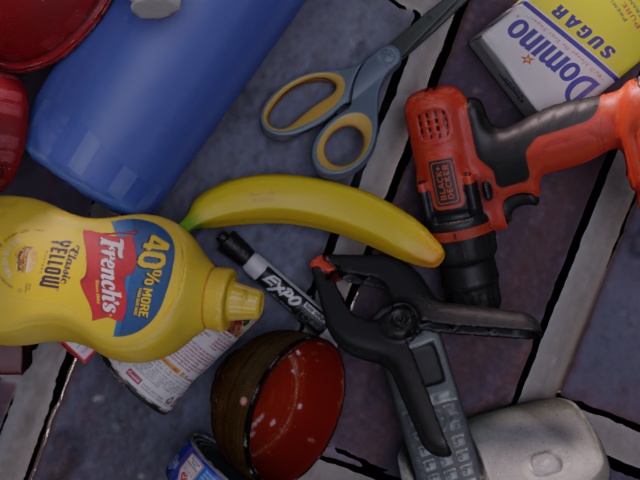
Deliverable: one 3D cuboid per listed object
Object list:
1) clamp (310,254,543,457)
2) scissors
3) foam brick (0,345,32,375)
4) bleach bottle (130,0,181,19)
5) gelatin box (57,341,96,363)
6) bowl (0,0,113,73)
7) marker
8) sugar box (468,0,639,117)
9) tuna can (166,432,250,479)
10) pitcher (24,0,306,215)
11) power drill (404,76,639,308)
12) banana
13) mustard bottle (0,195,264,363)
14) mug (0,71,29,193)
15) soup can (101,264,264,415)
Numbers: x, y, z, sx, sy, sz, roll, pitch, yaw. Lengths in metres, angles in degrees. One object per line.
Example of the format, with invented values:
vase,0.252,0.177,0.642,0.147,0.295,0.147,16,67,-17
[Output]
clamp,0.070,0.058,0.770,0.120,0.039,0.171,-40,70,-14
scissors,0.053,-0.115,0.791,0.201,0.016,0.096,-27,73,-5
foam brick,-0.233,0.053,0.759,0.051,0.053,0.078,1,94,-6
bleach bottle,-0.098,-0.256,0.651,0.103,0.068,0.251,-11,73,22
gelatin box,-0.144,0.042,0.758,0.030,0.073,0.089,43,87,-7
bowl,-0.199,-0.195,0.703,0.162,0.055,0.162,-10,71,31
marker,-0.029,0.036,0.798,0.121,0.020,0.020,41,87,-7
sugar box,0.209,-0.170,0.803,0.176,0.048,0.093,-41,97,-4
tuna can,-0.069,0.178,0.767,0.086,0.086,0.034,39,89,-7
pitcher,-0.108,-0.146,0.735,0.145,0.149,0.243,32,92,-22
power drill,0.164,-0.033,0.769,0.188,0.057,0.184,-10,104,16
banana,-0.008,-0.016,0.778,0.197,0.037,0.069,4,63,-2
mustard bottle,-0.130,0.029,0.688,0.192,0.058,0.096,8,67,9
mug,-0.237,-0.067,0.684,0.081,0.117,0.093,9,126,-33
soup can,-0.099,0.067,0.767,0.068,0.068,0.102,44,88,-7
